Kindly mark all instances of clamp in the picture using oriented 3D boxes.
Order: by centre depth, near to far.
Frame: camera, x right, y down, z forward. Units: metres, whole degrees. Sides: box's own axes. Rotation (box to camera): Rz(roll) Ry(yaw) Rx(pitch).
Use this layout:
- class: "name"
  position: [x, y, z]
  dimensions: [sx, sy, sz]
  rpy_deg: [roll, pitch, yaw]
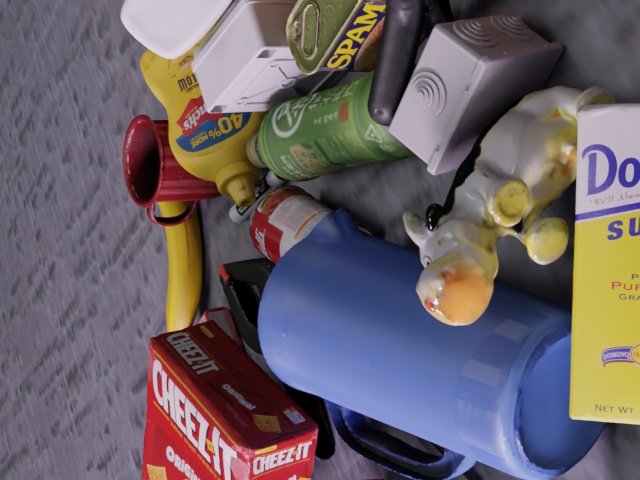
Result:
- class: "clamp"
  position: [0.059, -0.161, 0.697]
  dimensions: [0.039, 0.120, 0.171]
  rpy_deg: [11, 144, 18]
- class: "clamp"
  position: [-0.027, 0.071, 0.961]
  dimensions: [0.210, 0.036, 0.165]
  rpy_deg: [50, 132, 38]

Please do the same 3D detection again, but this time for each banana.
- class: "banana"
  position: [-0.151, 0.010, 1.141]
  dimensions: [0.070, 0.037, 0.198]
  rpy_deg: [-28, 68, 55]

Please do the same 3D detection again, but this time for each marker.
- class: "marker"
  position: [-0.051, -0.048, 1.002]
  dimensions: [0.121, 0.020, 0.020]
  rpy_deg: [-39, 61, 51]

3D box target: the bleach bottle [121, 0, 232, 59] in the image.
- class: "bleach bottle"
  position: [-0.104, -0.228, 0.934]
  dimensions: [0.103, 0.068, 0.250]
  rpy_deg: [-48, 11, 17]

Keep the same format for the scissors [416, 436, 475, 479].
- class: "scissors"
  position: [0.127, 0.180, 0.762]
  dimensions: [0.202, 0.016, 0.096]
  rpy_deg: [60, 137, 33]

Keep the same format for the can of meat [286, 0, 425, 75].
- class: "can of meat"
  position: [0.035, -0.171, 0.800]
  dimensions: [0.102, 0.083, 0.057]
  rpy_deg: [-53, 51, 45]

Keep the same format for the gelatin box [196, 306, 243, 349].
- class: "gelatin box"
  position: [-0.104, 0.124, 1.090]
  dimensions: [0.073, 0.030, 0.089]
  rpy_deg: [-53, 52, 46]

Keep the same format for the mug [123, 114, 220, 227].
- class: "mug"
  position: [-0.145, -0.069, 1.084]
  dimensions: [0.093, 0.081, 0.117]
  rpy_deg: [32, 119, 51]

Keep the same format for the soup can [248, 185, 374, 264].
- class: "soup can"
  position: [-0.006, 0.001, 0.895]
  dimensions: [0.102, 0.068, 0.068]
  rpy_deg: [32, 120, 51]

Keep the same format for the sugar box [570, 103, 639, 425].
- class: "sugar box"
  position: [0.187, 0.013, 0.590]
  dimensions: [0.093, 0.048, 0.176]
  rpy_deg: [1, 99, 16]

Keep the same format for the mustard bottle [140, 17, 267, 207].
- class: "mustard bottle"
  position: [-0.100, -0.114, 1.008]
  dimensions: [0.058, 0.096, 0.192]
  rpy_deg: [54, -168, -65]

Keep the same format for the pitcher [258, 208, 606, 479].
- class: "pitcher"
  position: [0.077, 0.085, 0.737]
  dimensions: [0.243, 0.149, 0.145]
  rpy_deg: [18, 69, 51]

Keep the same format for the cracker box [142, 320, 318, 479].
- class: "cracker box"
  position: [-0.085, 0.202, 0.895]
  dimensions: [0.164, 0.071, 0.214]
  rpy_deg: [38, 131, 43]
